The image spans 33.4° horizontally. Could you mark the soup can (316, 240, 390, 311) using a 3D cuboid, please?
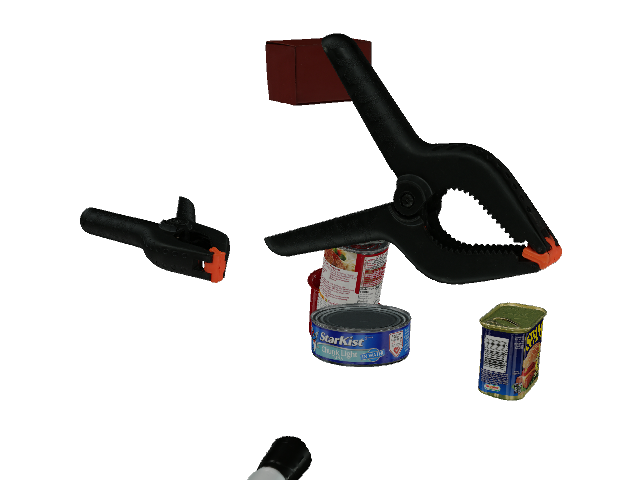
[{"bbox_3d":[0.034,0.040,1.144,0.068,0.102,0.068,6,28,-3],"label":"soup can"}]

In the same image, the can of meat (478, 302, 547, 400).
[{"bbox_3d":[0.213,0.123,1.193,0.058,0.084,0.102,8,13,25],"label":"can of meat"}]

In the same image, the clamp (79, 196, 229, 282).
[{"bbox_3d":[-0.133,-0.005,1.006,0.172,0.039,0.120,26,34,38],"label":"clamp"}]

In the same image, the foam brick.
[{"bbox_3d":[-0.001,-0.146,0.916,0.078,0.051,0.053,-9,18,-28],"label":"foam brick"}]

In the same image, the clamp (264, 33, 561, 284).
[{"bbox_3d":[0.063,-0.040,0.712,0.210,0.165,0.036,19,20,26],"label":"clamp"}]

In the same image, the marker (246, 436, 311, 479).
[{"bbox_3d":[-0.033,0.112,0.416,0.020,0.020,0.121,0,21,24],"label":"marker"}]

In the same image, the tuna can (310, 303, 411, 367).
[{"bbox_3d":[0.034,0.080,0.909,0.086,0.034,0.086,0,11,0],"label":"tuna can"}]

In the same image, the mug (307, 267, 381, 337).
[{"bbox_3d":[0.037,0.093,1.407,0.117,0.081,0.093,19,28,30],"label":"mug"}]
